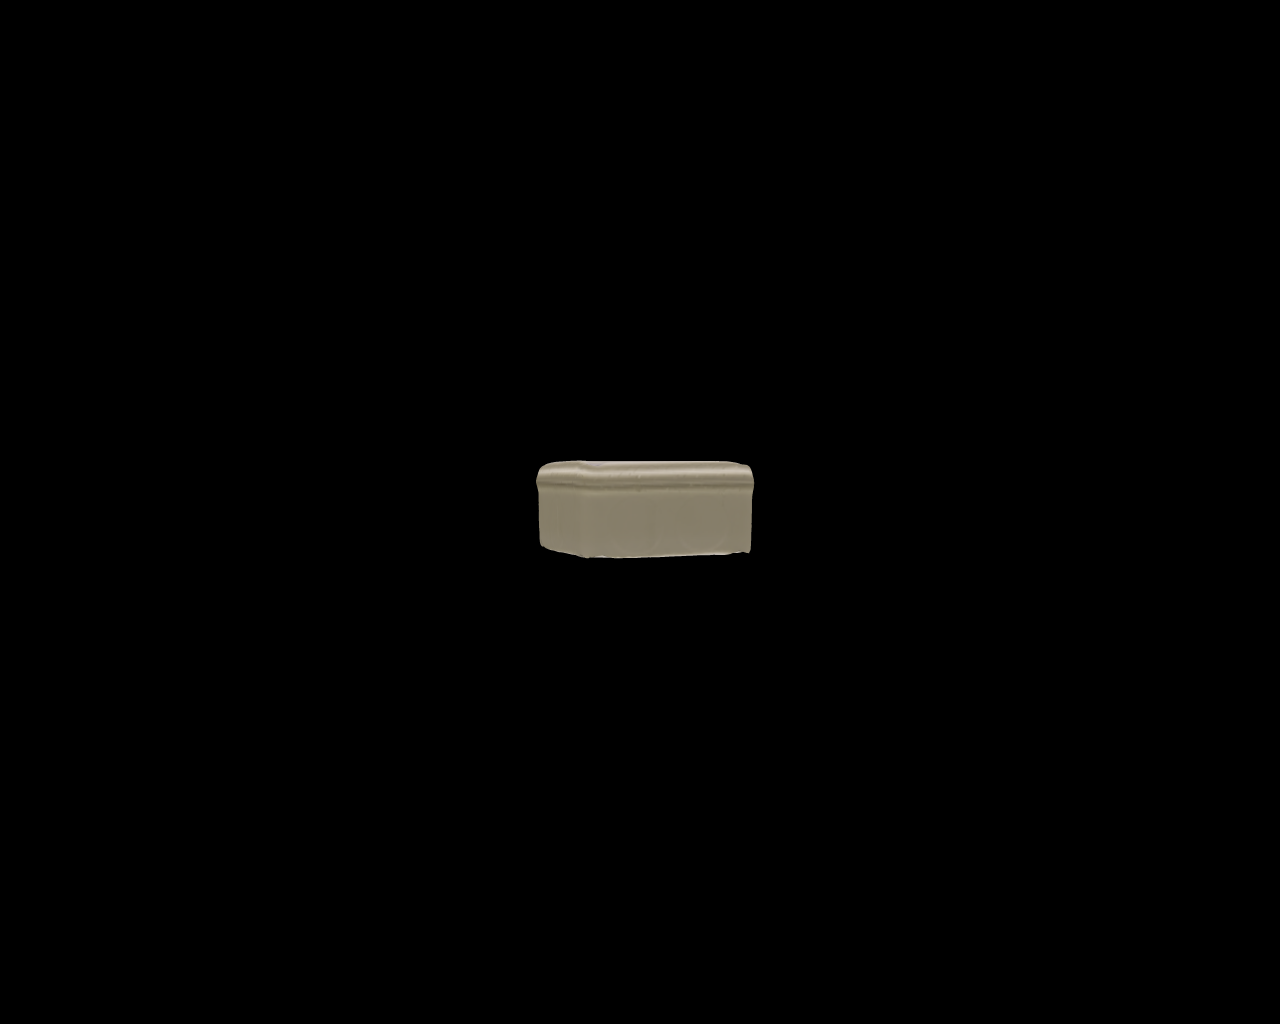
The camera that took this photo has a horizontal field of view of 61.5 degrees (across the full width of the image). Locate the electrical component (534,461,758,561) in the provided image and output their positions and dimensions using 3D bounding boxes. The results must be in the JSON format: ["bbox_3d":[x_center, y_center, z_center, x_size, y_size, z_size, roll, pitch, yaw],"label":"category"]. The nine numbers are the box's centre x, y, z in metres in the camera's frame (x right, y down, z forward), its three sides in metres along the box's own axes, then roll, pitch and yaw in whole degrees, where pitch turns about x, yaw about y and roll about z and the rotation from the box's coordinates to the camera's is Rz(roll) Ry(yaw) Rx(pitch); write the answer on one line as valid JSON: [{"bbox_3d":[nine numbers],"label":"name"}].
[{"bbox_3d":[0.001,-0.003,0.650,0.109,0.056,0.108,-1,3,-19],"label":"electrical component"}]
